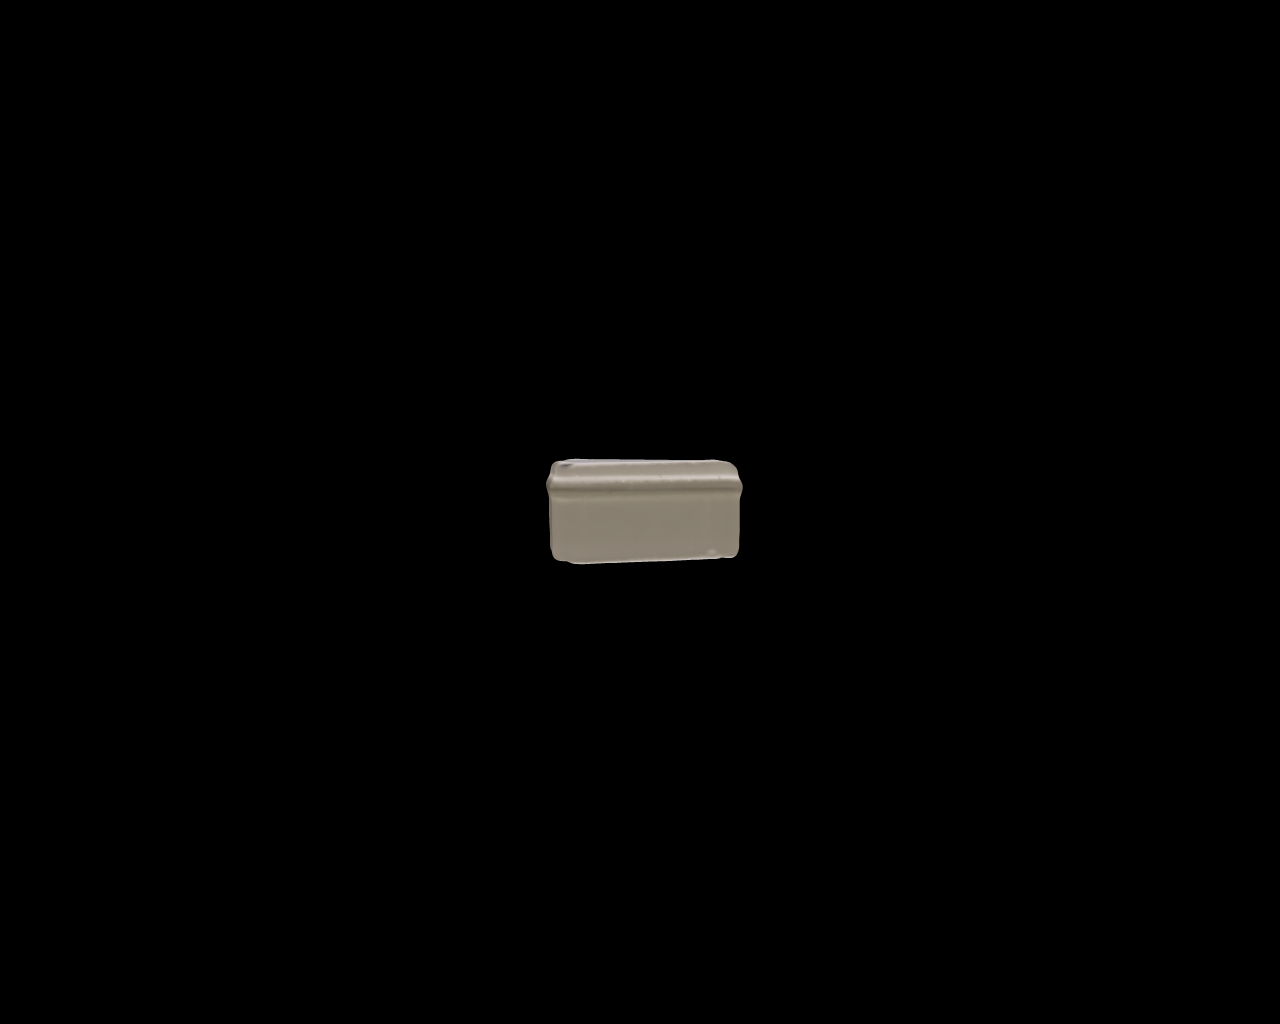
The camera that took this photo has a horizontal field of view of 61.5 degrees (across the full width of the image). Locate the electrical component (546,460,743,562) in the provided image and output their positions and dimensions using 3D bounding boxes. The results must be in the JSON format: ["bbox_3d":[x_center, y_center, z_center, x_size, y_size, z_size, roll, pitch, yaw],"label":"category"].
[{"bbox_3d":[0.001,-0.003,0.650,0.113,0.057,0.078,0,4,-7],"label":"electrical component"}]
